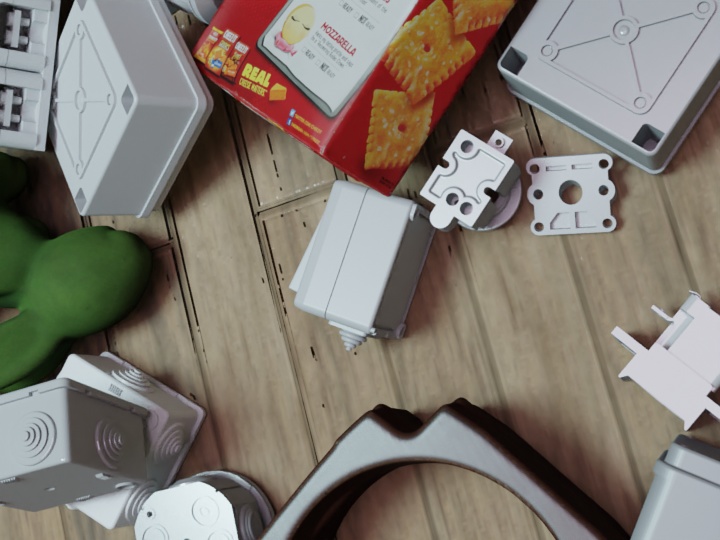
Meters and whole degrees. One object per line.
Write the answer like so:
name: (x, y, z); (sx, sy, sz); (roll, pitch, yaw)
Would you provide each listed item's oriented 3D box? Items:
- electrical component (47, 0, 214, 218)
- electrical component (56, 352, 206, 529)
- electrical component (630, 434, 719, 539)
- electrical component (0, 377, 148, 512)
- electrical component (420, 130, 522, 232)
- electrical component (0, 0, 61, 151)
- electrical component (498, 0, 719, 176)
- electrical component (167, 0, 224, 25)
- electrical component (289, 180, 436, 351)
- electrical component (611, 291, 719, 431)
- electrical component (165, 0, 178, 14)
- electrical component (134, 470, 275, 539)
electrical component: (-0.153, -0.107, 0.686); (0.108, 0.056, 0.108); (-53, 54, 39)
electrical component: (-0.163, 0.110, 0.698); (0.100, 0.048, 0.099); (27, 92, 20)
electrical component: (0.205, 0.133, 0.557); (0.113, 0.078, 0.057); (21, 93, 20)
electrical component: (-0.182, 0.105, 0.626); (0.100, 0.100, 0.048); (-17, 66, 16)
electrical component: (0.069, -0.049, 0.637); (0.048, 0.055, 0.066); (34, 95, 19)
electrical component: (-0.243, -0.157, 0.708); (0.089, 0.062, 0.150); (13, 97, 57)
electrical component: (0.154, -0.129, 0.618); (0.109, 0.056, 0.108); (35, 95, 19)
electrical component: (-0.097, -0.203, 0.700); (0.051, 0.080, 0.080); (26, 92, 24)
electrical component: (0.000, 0.000, 0.650); (0.061, 0.062, 0.096); (18, 89, 20)
electrical component: (0.182, 0.050, 0.594); (0.081, 0.042, 0.063); (41, 95, 18)
electrical component: (-0.163, -0.229, 0.735); (0.108, 0.060, 0.108); (-2, 82, 18)
electrical component: (-0.096, 0.166, 0.667); (0.080, 0.051, 0.080); (-2, 82, 18)
